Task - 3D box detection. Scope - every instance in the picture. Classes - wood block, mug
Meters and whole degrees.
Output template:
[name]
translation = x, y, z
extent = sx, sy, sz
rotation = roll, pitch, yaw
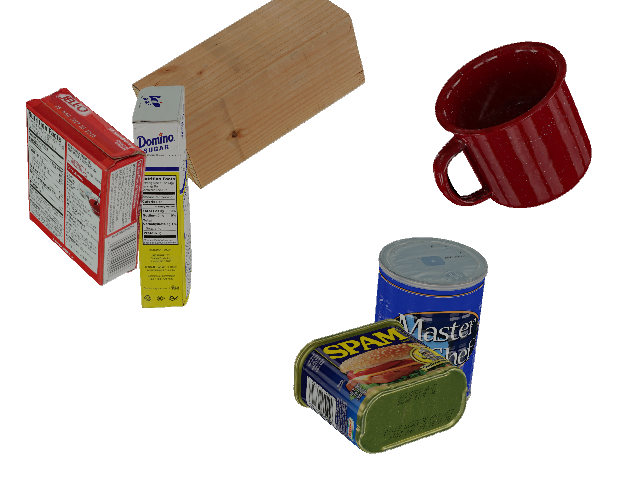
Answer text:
[wood block]
translation = -0.068, -0.156, 1.061
extent = 0.206, 0.091, 0.090
rotation = -35, 48, -16
[mug]
translation = 0.129, -0.069, 0.738
extent = 0.117, 0.081, 0.093
rotation = -41, 36, -9

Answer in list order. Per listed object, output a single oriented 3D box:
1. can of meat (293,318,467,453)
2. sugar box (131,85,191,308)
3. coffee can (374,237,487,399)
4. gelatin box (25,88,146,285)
[can of meat]
translation = 0.045, 0.107, 0.783
extent = 0.101, 0.057, 0.084
rotation = -13, 27, -31
[sugar box]
translation = -0.138, -0.038, 0.936
extent = 0.048, 0.176, 0.093
rotation = -3, 26, -3
[coffee can]
translation = 0.102, 0.081, 1.032
extent = 0.103, 0.140, 0.103
rotation = 3, 25, -1
[gelatin box]
translation = -0.134, -0.031, 0.607
extent = 0.073, 0.089, 0.030
rotation = 38, 46, 27
